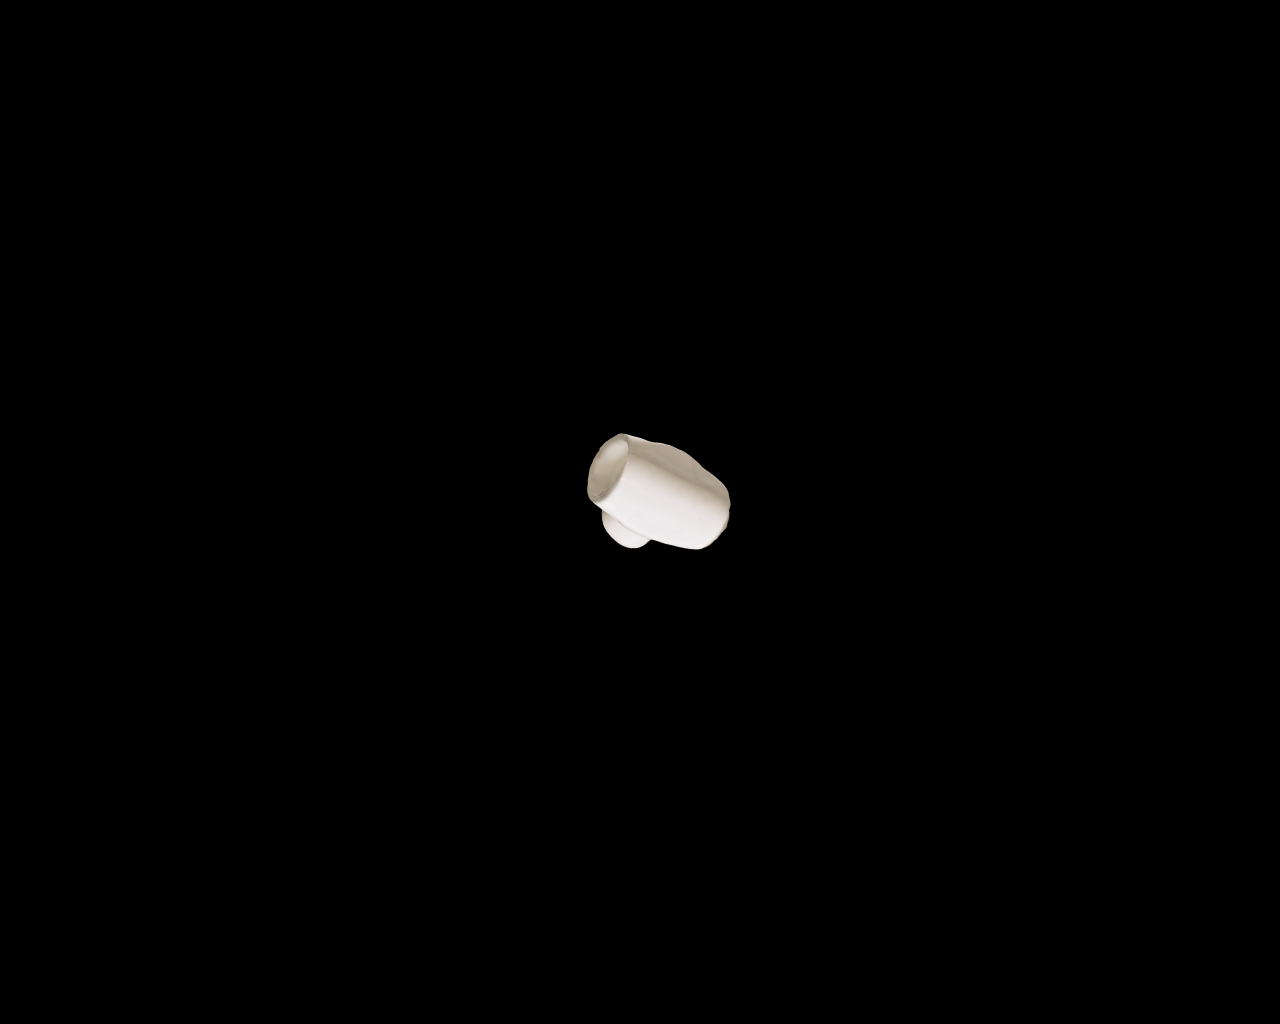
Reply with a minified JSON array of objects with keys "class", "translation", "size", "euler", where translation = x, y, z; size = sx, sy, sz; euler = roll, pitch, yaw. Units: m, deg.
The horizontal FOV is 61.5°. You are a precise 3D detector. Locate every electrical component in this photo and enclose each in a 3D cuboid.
[{"class":"electrical component","translation":[0.001,-0.003,0.650],"size":[0.077,0.044,0.079],"euler":[25,-45,-28]}]
